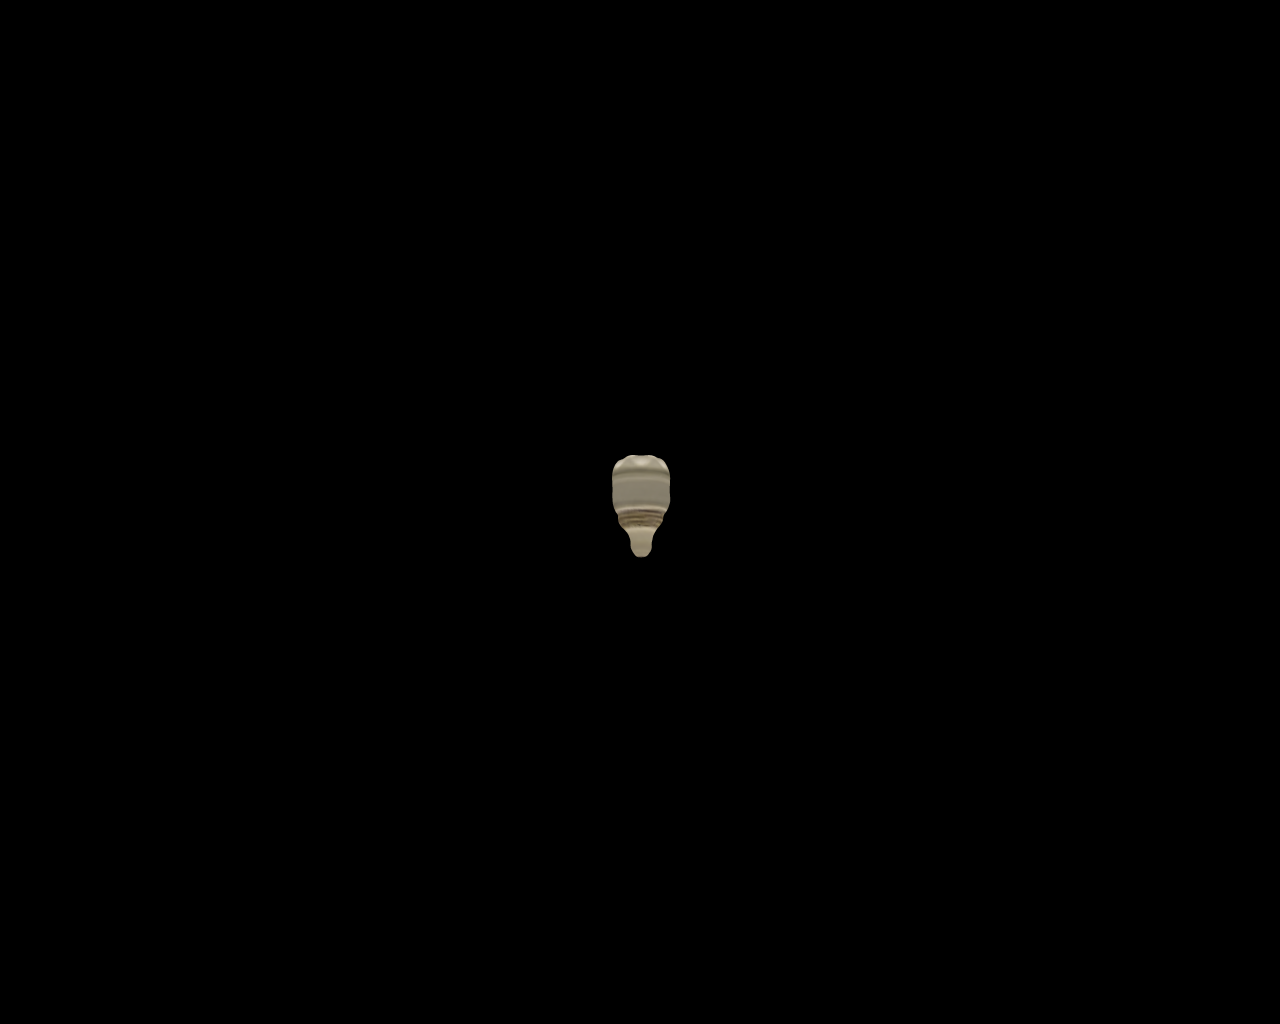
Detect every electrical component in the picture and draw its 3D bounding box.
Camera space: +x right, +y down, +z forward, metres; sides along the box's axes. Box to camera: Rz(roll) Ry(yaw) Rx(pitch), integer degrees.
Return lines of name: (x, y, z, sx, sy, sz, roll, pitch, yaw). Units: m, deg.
electrical component: (0.001, -0.003, 0.650, 0.035, 0.061, 0.035, 0, -9, 0)
